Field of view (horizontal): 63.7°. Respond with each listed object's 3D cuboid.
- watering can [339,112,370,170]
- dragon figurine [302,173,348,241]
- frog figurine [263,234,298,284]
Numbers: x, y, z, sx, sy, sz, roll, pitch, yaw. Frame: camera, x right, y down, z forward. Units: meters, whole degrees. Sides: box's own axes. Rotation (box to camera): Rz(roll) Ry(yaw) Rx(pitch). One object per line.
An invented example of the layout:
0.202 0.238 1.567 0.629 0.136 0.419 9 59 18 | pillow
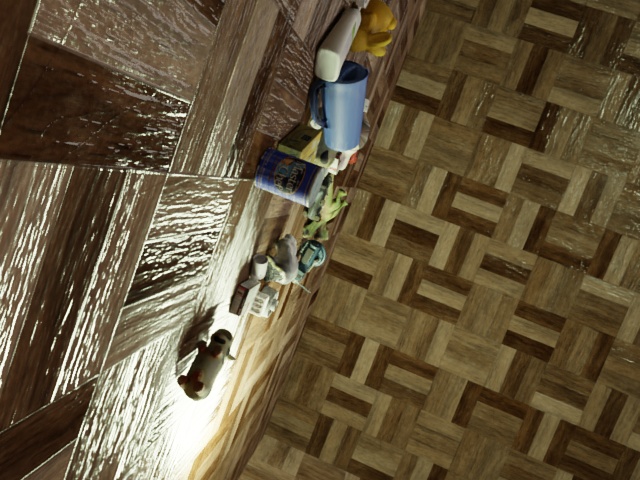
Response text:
0.125 -0.442 1.983 0.224 0.104 0.349 167 -63 -79 | watering can
0.007 -0.109 2.170 0.246 0.123 0.403 -58 161 -16 | dragon figurine
-0.108 0.062 1.685 0.162 0.123 0.134 -46 140 -42 | frog figurine
